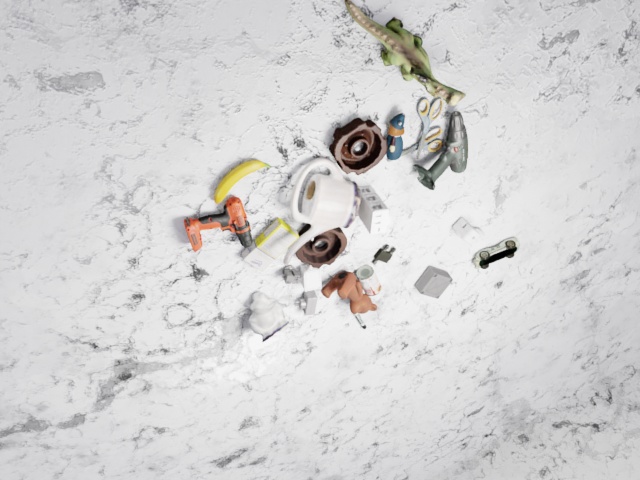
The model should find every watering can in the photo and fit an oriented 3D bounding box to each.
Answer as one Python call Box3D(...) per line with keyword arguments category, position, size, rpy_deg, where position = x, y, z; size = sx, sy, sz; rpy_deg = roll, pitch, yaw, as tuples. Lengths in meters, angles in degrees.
Box3D(category="watering can", position=(0.005, -0.081, 1.610), size=(0.224, 0.105, 0.345), rpy_deg=(9, 101, -25))

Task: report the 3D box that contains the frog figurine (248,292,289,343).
Box3D(category="frog figurine", position=(-0.196, 0.256, 1.813), size=(0.136, 0.124, 0.159), rpy_deg=(-31, 94, 12))

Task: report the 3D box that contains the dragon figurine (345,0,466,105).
Box3D(category="dragon figurine", position=(0.240, -0.475, 1.362), size=(0.407, 0.248, 0.120), rpy_deg=(21, 119, -35))
